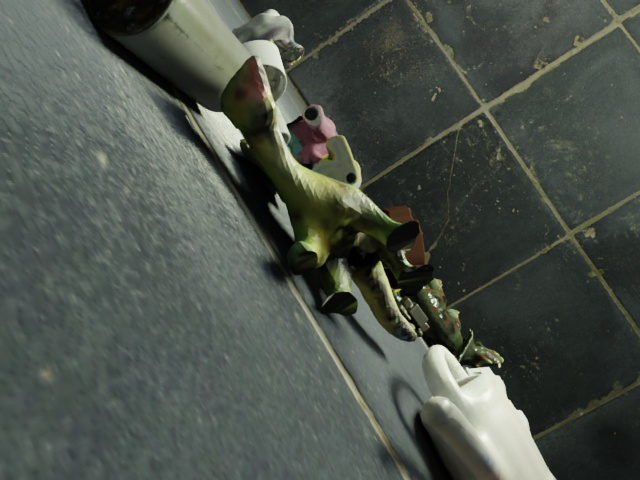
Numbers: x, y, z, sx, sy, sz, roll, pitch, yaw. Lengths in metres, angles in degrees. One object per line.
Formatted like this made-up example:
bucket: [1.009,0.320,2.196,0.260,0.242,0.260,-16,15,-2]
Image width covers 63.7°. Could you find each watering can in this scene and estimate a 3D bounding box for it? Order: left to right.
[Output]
watering can: [0.175,0.227,0.563,0.226,0.103,0.346,60,12,12]

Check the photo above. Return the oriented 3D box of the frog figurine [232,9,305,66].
frog figurine: [-0.130,-0.408,1.040,0.161,0.137,0.121,44,6,27]

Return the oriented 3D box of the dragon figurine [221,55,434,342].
dragon figurine: [0.002,-0.029,0.580,0.247,0.122,0.402,53,-4,34]
